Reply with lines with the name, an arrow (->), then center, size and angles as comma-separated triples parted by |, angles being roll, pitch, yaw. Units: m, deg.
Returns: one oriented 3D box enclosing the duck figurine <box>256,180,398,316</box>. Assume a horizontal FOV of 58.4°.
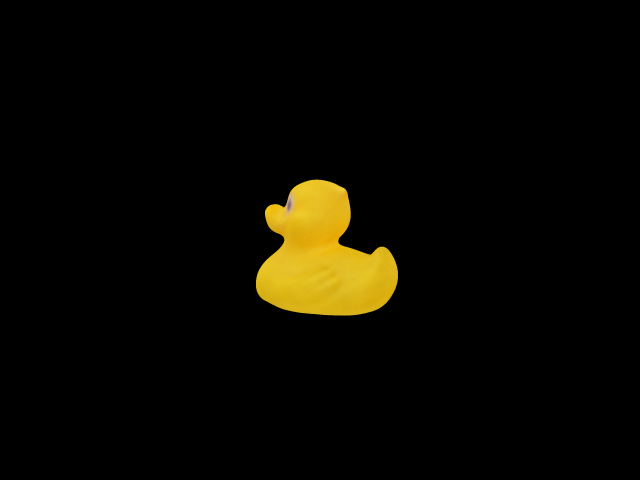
duck figurine -> 0.004, 0.001, 0.400 | 0.104, 0.086, 0.078 | 7, 15, 27
